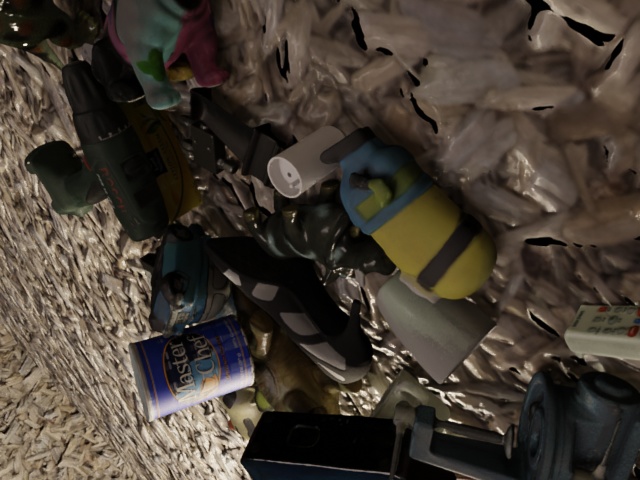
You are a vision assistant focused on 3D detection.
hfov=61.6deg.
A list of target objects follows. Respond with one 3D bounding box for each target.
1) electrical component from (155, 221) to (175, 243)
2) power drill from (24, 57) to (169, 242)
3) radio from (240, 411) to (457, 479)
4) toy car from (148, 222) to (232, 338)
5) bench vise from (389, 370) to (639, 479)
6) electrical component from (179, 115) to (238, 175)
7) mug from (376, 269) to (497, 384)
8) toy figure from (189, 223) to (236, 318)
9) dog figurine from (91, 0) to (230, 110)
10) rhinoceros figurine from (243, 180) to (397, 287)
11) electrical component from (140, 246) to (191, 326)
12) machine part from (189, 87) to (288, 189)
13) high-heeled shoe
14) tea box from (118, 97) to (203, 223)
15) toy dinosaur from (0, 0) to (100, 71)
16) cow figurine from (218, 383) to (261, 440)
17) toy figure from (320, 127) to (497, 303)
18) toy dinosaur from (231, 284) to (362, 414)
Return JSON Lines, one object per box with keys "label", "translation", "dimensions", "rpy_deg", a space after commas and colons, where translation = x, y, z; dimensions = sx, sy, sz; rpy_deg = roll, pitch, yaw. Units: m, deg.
{"label": "electrical component", "translation": [-0.250, -0.021, 0.858], "dimensions": [0.102, 0.045, 0.078], "rpy_deg": [38, 170, 21]}
{"label": "power drill", "translation": [-0.299, -0.106, 0.700], "dimensions": [0.207, 0.086, 0.231], "rpy_deg": [-5, 120, 36]}
{"label": "radio", "translation": [0.028, 0.267, 0.627], "dimensions": [0.230, 0.073, 0.131], "rpy_deg": [-9, 125, 30]}
{"label": "toy car", "translation": [-0.170, 0.055, 0.722], "dimensions": [0.162, 0.103, 0.109], "rpy_deg": [-111, 39, -51]}
{"label": "bench vise", "translation": [0.187, 0.211, 0.510], "dimensions": [0.241, 0.129, 0.223], "rpy_deg": [11, 123, 12]}
{"label": "electrical component", "translation": [-0.141, -0.119, 0.677], "dimensions": [0.094, 0.021, 0.063], "rpy_deg": [31, 138, 25]}
{"label": "mug", "translation": [0.111, 0.081, 0.549], "dimensions": [0.107, 0.081, 0.109], "rpy_deg": [45, 169, 19]}
{"label": "toy figure", "translation": [-0.171, 0.048, 0.818], "dimensions": [0.064, 0.058, 0.154], "rpy_deg": [-2, 119, 46]}
{"label": "dog figurine", "translation": [-0.175, -0.254, 0.537], "dimensions": [0.192, 0.108, 0.219], "rpy_deg": [20, 129, 38]}
{"label": "rhinoceros figurine", "translation": [-0.001, -0.002, 0.589], "dimensions": [0.191, 0.073, 0.112], "rpy_deg": [9, 125, 43]}
{"label": "electrical component", "translation": [-0.232, 0.081, 0.910], "dimensions": [0.134, 0.058, 0.114], "rpy_deg": [22, 136, 32]}
{"label": "machine part", "translation": [-0.095, -0.121, 0.617], "dimensions": [0.139, 0.039, 0.084], "rpy_deg": [42, 147, 10]}
{"label": "high-heeled shoe", "translation": [-0.042, 0.090, 0.692], "dimensions": [0.249, 0.086, 0.145], "rpy_deg": [24, 132, 19]}
{"label": "tea box", "translation": [-0.244, -0.113, 0.751], "dimensions": [0.098, 0.068, 0.169], "rpy_deg": [7, 124, 40]}
{"label": "toy dinosaur", "translation": [-0.351, -0.303, 0.603], "dimensions": [0.131, 0.192, 0.404], "rpy_deg": [44, 141, 12]}
{"label": "cow figurine", "translation": [-0.114, 0.330, 0.979], "dimensions": [0.127, 0.085, 0.194], "rpy_deg": [9, 126, 49]}
{"label": "toy figure", "translation": [0.080, -0.023, 0.482], "dimensions": [0.180, 0.082, 0.089], "rpy_deg": [54, 145, 0]}
{"label": "toy dinosaur", "translation": [-0.026, 0.223, 0.784], "dimensions": [0.471, 0.105, 0.198], "rpy_deg": [60, 151, 3]}
